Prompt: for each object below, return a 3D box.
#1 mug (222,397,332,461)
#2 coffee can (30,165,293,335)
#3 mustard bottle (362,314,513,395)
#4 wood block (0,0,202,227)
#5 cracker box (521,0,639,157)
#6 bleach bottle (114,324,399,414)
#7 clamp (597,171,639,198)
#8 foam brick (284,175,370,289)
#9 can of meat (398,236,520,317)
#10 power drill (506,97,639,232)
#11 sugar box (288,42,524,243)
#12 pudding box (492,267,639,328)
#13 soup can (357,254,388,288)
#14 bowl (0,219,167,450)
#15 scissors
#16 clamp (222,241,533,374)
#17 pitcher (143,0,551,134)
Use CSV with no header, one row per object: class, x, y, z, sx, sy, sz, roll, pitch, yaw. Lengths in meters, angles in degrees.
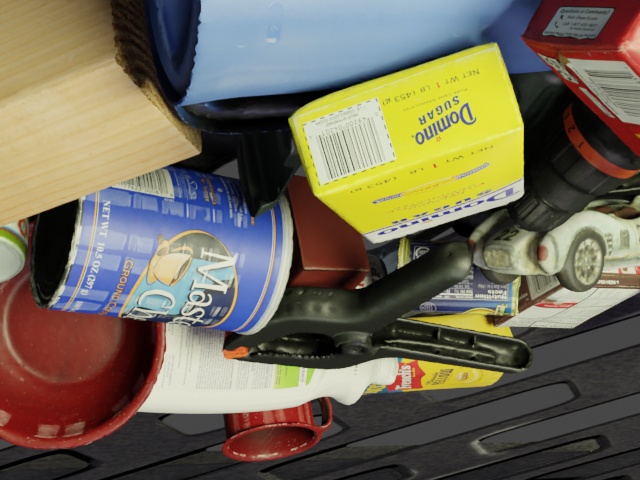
mug,-0.040,0.153,1.001,0.117,0.081,0.093,7,146,-29
coffee can,-0.102,0.002,0.682,0.140,0.103,0.103,10,145,-28
mustard bottle,0.075,0.107,0.983,0.191,0.058,0.096,-2,149,-15
wood block,-0.176,-0.066,0.555,0.206,0.091,0.090,-19,150,14
cracker box,0.202,-0.122,0.446,0.164,0.072,0.213,35,85,-31
bleach bottle,-0.052,0.101,0.869,0.250,0.102,0.068,9,171,-25
clamp,0.256,-0.055,0.771,0.171,0.039,0.120,-2,166,-27
foam brick,-0.005,0.001,0.746,0.052,0.078,0.051,5,146,-26
can of meat,0.102,0.027,0.775,0.084,0.057,0.102,1,178,9
power drill,0.208,-0.080,0.615,0.187,0.057,0.185,-22,162,-44
sugar box,0.051,-0.038,0.520,0.093,0.048,0.176,-17,168,9
pudding box,0.213,0.044,0.928,0.089,0.039,0.114,2,158,-24
soup can,-0.008,0.035,0.801,0.102,0.068,0.069,11,145,-20
bowl,-0.187,0.063,0.757,0.162,0.162,0.055,-11,-176,0
scissors,0.070,0.015,0.860,0.202,0.016,0.096,-20,148,18
clamp,0.034,0.062,0.723,0.210,0.036,0.164,-12,146,28
pitcher,0.041,-0.125,0.491,0.242,0.145,0.149,-4,-174,-18
